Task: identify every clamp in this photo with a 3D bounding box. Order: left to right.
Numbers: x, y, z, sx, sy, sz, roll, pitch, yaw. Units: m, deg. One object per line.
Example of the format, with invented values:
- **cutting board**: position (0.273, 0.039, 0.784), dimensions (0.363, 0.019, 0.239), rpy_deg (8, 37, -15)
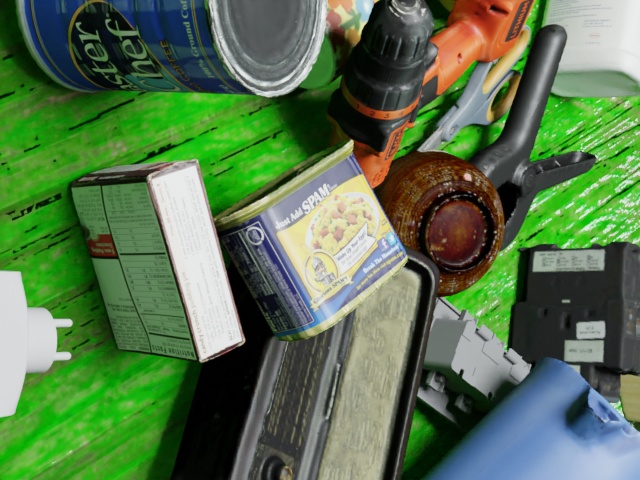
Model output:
- **clamp**: position (0.158, -0.064, 0.878), dimensions (0.209, 0.036, 0.164), rpy_deg (-45, 135, -25)

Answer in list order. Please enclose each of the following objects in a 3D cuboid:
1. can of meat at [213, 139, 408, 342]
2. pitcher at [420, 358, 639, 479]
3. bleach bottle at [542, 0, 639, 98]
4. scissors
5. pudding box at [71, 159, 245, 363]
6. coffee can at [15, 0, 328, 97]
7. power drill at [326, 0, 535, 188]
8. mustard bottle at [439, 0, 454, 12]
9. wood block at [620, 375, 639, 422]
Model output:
- **can of meat**: position (-0.004, 0.001, 0.633), dimensions (0.101, 0.058, 0.084), rpy_deg (-36, 101, -37)
- **pitcher**: position (0.123, 0.213, 0.769), dimensions (0.242, 0.145, 0.149), rpy_deg (-39, 112, -10)
- **bleach bottle**: position (0.261, -0.253, 0.946), dimensions (0.068, 0.103, 0.251), rpy_deg (28, 72, -49)
- **scissors**: position (0.110, -0.087, 0.860), dimensions (0.201, 0.016, 0.096), rpy_deg (-54, 153, -8)
- **pudding box**: position (-0.095, 0.012, 0.622), dimensions (0.039, 0.090, 0.113), rpy_deg (-26, 107, -39)
- **coffee can**: position (-0.081, -0.131, 0.587), dimensions (0.102, 0.141, 0.103), rpy_deg (-14, 107, -54)
- **power drill**: position (0.079, -0.137, 0.736), dimensions (0.057, 0.185, 0.187), rpy_deg (40, 61, 12)
- **mustard bottle**: position (0.129, -0.225, 0.826), dimensions (0.096, 0.058, 0.191), rpy_deg (-32, 144, -2)
- **wood block**: position (0.390, 0.122, 0.998), dimensions (0.090, 0.207, 0.090), rpy_deg (-28, 109, -39)
